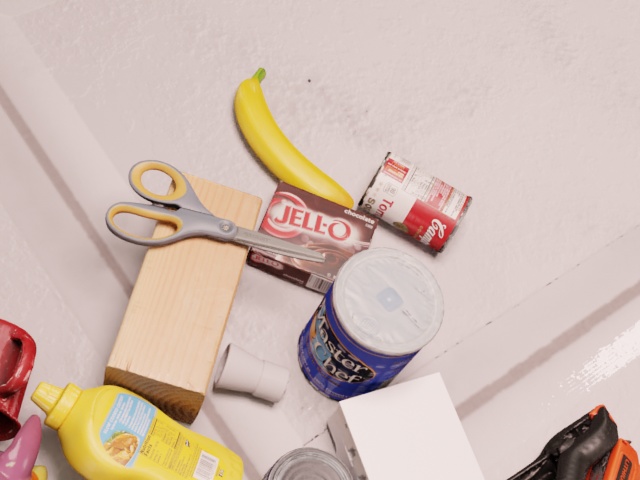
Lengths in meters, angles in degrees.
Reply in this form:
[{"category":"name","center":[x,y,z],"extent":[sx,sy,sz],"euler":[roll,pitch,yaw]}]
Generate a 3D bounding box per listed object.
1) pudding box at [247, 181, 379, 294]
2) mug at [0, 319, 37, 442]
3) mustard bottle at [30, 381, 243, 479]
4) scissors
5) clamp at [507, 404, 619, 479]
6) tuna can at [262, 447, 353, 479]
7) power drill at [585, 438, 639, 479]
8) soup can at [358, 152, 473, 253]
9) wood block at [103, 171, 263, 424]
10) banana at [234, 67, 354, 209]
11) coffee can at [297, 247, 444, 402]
[{"category":"pudding box","center":[-0.007,0.001,1.084],"extent":[0.113,0.039,0.090],"euler":[23,60,-3]},{"category":"mug","center":[-0.283,0.113,0.908],"extent":[0.093,0.117,0.081],"euler":[36,47,-35]},{"category":"mustard bottle","center":[-0.160,0.178,0.911],"extent":[0.191,0.058,0.096],"euler":[34,31,-10]},{"category":"scissors","center":[-0.095,-0.027,0.983],"extent":[0.201,0.016,0.096],"euler":[3,62,-13]},{"category":"clamp","center":[0.225,0.214,1.020],"extent":[0.171,0.120,0.039],"euler":[-28,94,-48]},{"category":"tuna can","center":[-0.011,0.232,0.966],"extent":[0.086,0.034,0.086],"euler":[7,62,-13]},{"category":"power drill","center":[0.332,0.287,0.997],"extent":[0.187,0.057,0.184],"euler":[35,36,3]},{"category":"soup can","center":[0.099,-0.040,1.120],"extent":[0.102,0.069,0.068],"euler":[30,59,1]},{"category":"wood block","center":[-0.127,0.053,0.995],"extent":[0.090,0.090,0.206],"euler":[18,60,-5]},{"category":"banana","center":[-0.039,-0.103,1.131],"extent":[0.069,0.037,0.198],"euler":[-25,72,-24]},{"category":"coffee can","center":[0.044,0.083,0.998],"extent":[0.102,0.140,0.103],"euler":[7,62,-13]}]
